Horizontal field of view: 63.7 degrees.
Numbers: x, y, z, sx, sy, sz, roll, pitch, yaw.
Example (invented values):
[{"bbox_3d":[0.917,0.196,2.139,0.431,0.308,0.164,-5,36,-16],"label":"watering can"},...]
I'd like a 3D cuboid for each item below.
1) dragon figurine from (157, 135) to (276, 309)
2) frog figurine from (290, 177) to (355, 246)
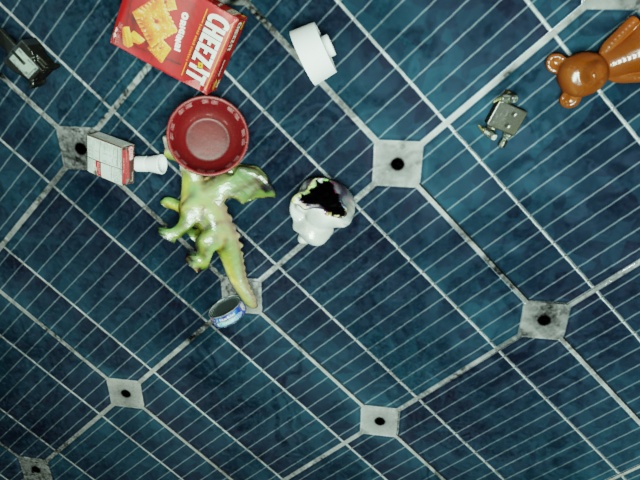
[{"bbox_3d":[-0.204,-0.058,1.121,0.241,0.124,0.407,-40,103,14],"label":"dragon figurine"},{"bbox_3d":[0.003,-0.056,1.103,0.137,0.125,0.156,2,152,-1],"label":"frog figurine"}]
